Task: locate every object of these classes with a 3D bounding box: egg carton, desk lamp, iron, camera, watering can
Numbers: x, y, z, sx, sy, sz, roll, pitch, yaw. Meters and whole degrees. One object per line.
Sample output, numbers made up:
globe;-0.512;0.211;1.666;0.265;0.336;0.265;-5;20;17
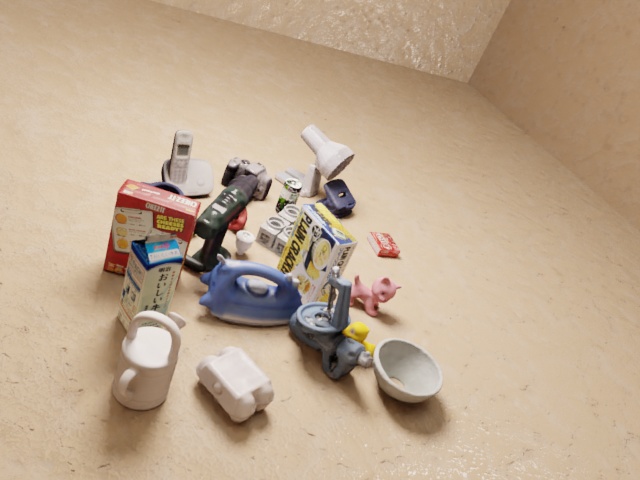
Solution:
egg carton;-0.164;0.274;1.097;0.150;0.069;0.107;40;36;24
desk lamp;-0.014;-0.241;1.806;0.203;0.213;0.118;34;34;16
iron;-0.135;0.108;1.290;0.259;0.141;0.118;12;34;-19
camera;-0.227;-0.178;1.681;0.143;0.101;0.137;30;33;9
watering can;-0.297;0.195;1.008;0.101;0.194;0.172;15;33;-14

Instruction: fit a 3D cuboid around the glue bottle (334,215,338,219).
glue bottle;0.014;0.005;1.505;0.037;0.173;0.078;32;33;13

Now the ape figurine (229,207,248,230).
ape figurine;-0.224;-0.073;1.539;0.076;0.092;0.077;-6;43;-39

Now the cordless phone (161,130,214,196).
cordless phone;-0.352;-0.213;1.571;0.148;0.185;0.094;-8;44;-40

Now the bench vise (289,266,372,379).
bench vise;0.045;0.174;1.237;0.207;0.219;0.122;30;33;10

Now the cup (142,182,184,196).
cup;-0.409;-0.090;1.441;0.118;0.095;0.092;22;32;-3

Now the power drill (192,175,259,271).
power drill;-0.233;-0.036;1.371;0.075;0.208;0.230;28;32;6

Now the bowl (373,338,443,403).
bowl;0.185;0.303;1.277;0.168;0.074;0.167;17;33;-11

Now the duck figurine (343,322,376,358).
duck figurine;0.085;0.228;1.311;0.104;0.086;0.077;22;32;-3

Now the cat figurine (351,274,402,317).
cat figurine;0.138;0.127;1.462;0.128;0.117;0.067;23;32;-2

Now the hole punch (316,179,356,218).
hole punch;0.060;-0.132;1.812;0.101;0.091;0.109;39;35;22
